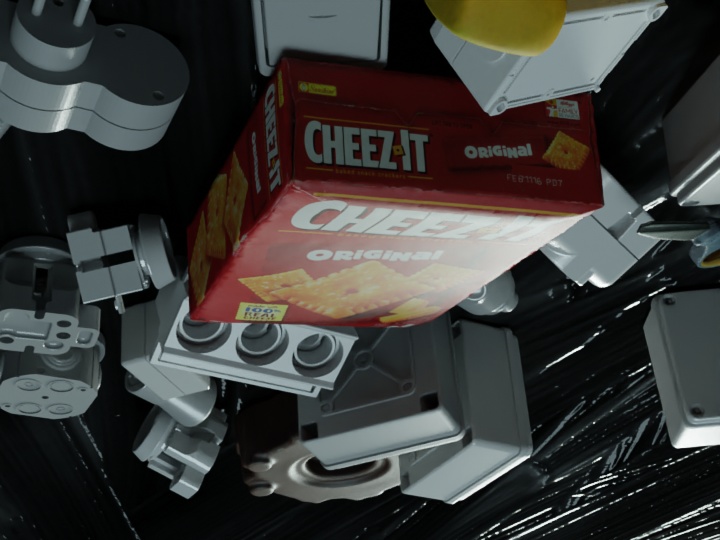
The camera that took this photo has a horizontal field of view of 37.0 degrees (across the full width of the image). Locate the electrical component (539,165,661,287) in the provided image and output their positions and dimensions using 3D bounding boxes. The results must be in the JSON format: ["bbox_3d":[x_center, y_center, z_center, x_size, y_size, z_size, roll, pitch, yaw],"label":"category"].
[{"bbox_3d":[0.134,-0.033,0.652,0.059,0.053,0.095,-45,136,12],"label":"electrical component"}]

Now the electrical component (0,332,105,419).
[{"bbox_3d":[-0.226,0.070,0.779,0.080,0.051,0.080,-4,148,-3],"label":"electrical component"}]

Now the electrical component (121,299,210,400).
[{"bbox_3d":[-0.122,0.052,0.770,0.077,0.047,0.065,-15,147,12],"label":"electrical component"}]

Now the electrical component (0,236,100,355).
[{"bbox_3d":[-0.207,0.015,0.690,0.078,0.057,0.058,8,145,-21],"label":"electrical component"}]

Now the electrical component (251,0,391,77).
[{"bbox_3d":[-0.018,-0.128,0.488,0.062,0.061,0.096,-4,148,-3],"label":"electrical component"}]

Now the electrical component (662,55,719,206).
[{"bbox_3d":[0.235,-0.078,0.585,0.109,0.056,0.108,-4,167,-3],"label":"electrical component"}]

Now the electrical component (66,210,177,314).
[{"bbox_3d":[-0.146,-0.008,0.666,0.055,0.066,0.048,-13,-177,-3],"label":"electrical component"}]

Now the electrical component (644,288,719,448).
[{"bbox_3d":[0.280,0.071,0.807,0.109,0.108,0.056,-5,151,-1],"label":"electrical component"}]

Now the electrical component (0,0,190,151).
[{"bbox_3d":[-0.147,-0.107,0.509,0.138,0.052,0.073,11,144,-24],"label":"electrical component"}]

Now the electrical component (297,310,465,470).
[{"bbox_3d":[0.013,0.076,0.773,0.109,0.108,0.056,-16,144,16],"label":"electrical component"}]

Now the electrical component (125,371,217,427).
[{"bbox_3d":[-0.149,0.090,0.833,0.044,0.044,0.065,-26,138,29],"label":"electrical component"}]

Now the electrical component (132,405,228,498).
[{"bbox_3d":[-0.150,0.139,0.886,0.057,0.078,0.058,32,136,-15],"label":"electrical component"}]

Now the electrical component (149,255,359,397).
[{"bbox_3d":[-0.071,0.033,0.718,0.121,0.063,0.078,15,113,-26],"label":"electrical component"}]

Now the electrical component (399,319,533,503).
[{"bbox_3d":[0.077,0.111,0.839,0.056,0.108,0.108,15,143,-25],"label":"electrical component"}]

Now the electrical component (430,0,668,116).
[{"bbox_3d":[0.089,-0.121,0.503,0.096,0.061,0.061,-17,156,-36],"label":"electrical component"}]

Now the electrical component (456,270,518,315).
[{"bbox_3d":[0.087,0.011,0.742,0.043,0.043,0.062,-26,144,29],"label":"electrical component"}]
